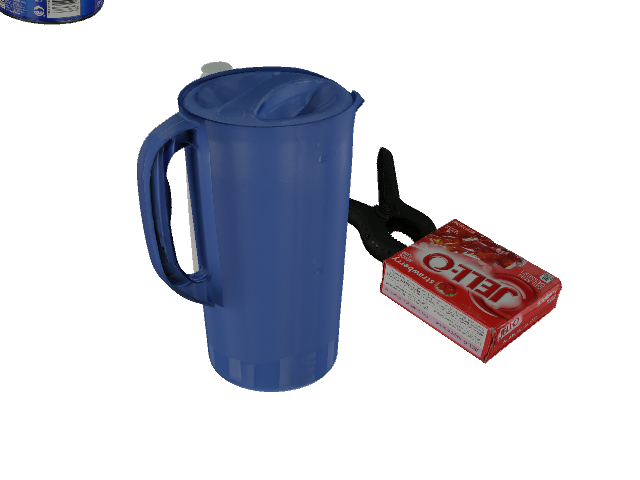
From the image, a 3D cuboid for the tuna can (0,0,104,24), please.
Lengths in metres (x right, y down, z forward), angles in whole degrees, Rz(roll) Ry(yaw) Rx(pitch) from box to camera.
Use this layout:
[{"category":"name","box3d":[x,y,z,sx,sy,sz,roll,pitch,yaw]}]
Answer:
[{"category":"tuna can","box3d":[-0.206,-0.196,0.804,0.086,0.034,0.086,6,36,-4]}]

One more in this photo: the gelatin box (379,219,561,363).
[{"category":"gelatin box","box3d":[0.094,0.029,0.674,0.089,0.030,0.073,33,45,32]}]

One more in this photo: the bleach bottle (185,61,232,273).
[{"category":"bleach bottle","box3d":[-0.089,-0.060,1.064,0.068,0.251,0.102,20,39,29]}]

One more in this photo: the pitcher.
[{"category":"pitcher","box3d":[-0.048,-0.004,0.834,0.149,0.243,0.145,5,27,9]}]

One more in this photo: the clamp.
[{"category":"clamp","box3d":[0.063,-0.026,1.257,0.164,0.036,0.210,-15,51,-28]}]
